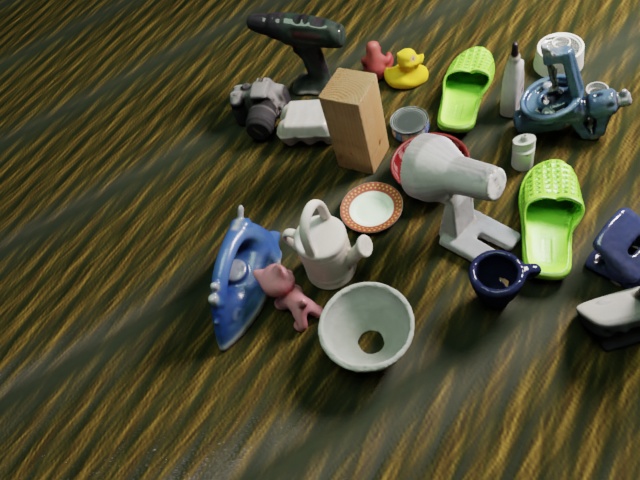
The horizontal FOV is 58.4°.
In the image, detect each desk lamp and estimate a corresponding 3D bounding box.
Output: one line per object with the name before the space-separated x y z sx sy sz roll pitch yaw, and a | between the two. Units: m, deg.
desk lamp | 0.254 -0.077 1.028 0.202 0.214 0.118 32 69 31

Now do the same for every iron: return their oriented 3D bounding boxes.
iron | -0.163 0.066 1.086 0.118 0.142 0.258 5 57 18

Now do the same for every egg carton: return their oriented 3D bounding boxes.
egg carton | -0.023 -0.272 1.328 0.150 0.069 0.107 -1 56 15

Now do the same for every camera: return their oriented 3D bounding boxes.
camera | -0.153 -0.315 1.373 0.143 0.101 0.137 0 56 15

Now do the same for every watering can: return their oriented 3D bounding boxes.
watering can | 0.010 0.002 1.051 0.172 0.194 0.101 -7 55 10

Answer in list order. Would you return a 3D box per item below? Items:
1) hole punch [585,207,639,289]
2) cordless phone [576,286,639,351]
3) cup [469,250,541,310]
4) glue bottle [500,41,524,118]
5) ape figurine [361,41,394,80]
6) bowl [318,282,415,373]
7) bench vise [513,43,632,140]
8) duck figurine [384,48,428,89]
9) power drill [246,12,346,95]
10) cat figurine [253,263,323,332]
hole punch | 0.523 0.014 0.970 0.100 0.091 0.109 35 70 32
cordless phone | 0.483 0.084 0.874 0.147 0.185 0.094 -19 53 1
cup | 0.315 0.075 0.981 0.117 0.095 0.091 -10 54 8
glue bottle | 0.405 -0.342 1.198 0.037 0.173 0.078 15 61 24
ape figurine | 0.135 -0.443 1.390 0.077 0.092 0.076 8 59 20
bowl | 0.084 0.161 0.995 0.167 0.075 0.167 -7 55 10
bench vise | 0.490 -0.300 1.117 0.207 0.220 0.121 -11 54 7
duck figurine | 0.201 -0.412 1.355 0.104 0.086 0.077 -5 55 12
power drill | -0.044 -0.451 1.371 0.229 0.209 0.075 3 57 17
cat figurine | -0.062 0.093 1.055 0.067 0.118 0.127 -42 56 -15
